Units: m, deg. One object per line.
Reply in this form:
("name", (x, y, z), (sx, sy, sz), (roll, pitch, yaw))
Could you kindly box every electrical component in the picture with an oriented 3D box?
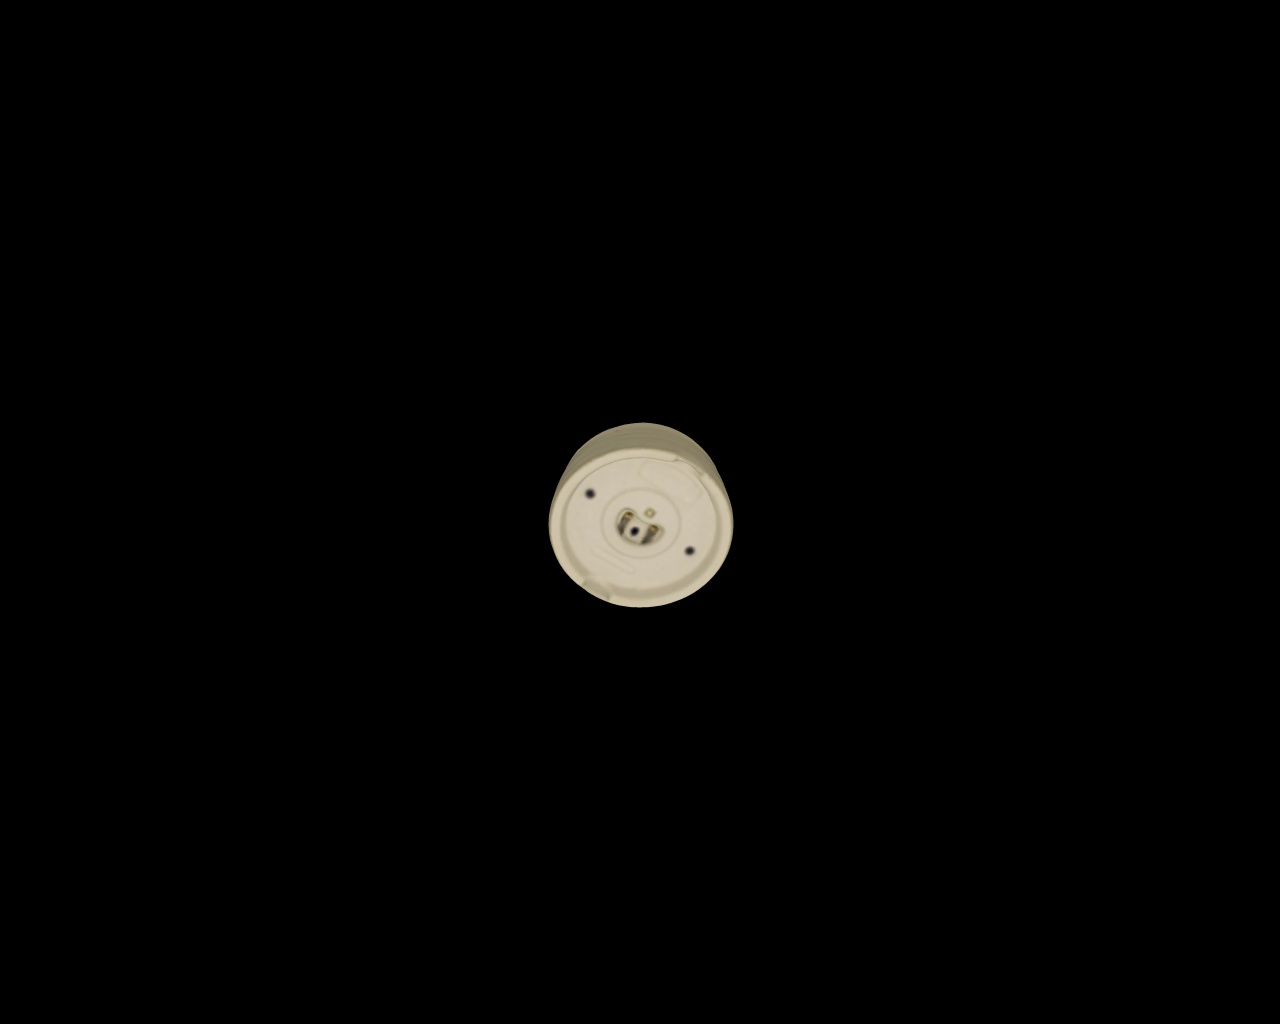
("electrical component", (0.001, -0.003, 0.650), (0.108, 0.108, 0.060), (0, 28, 0))
